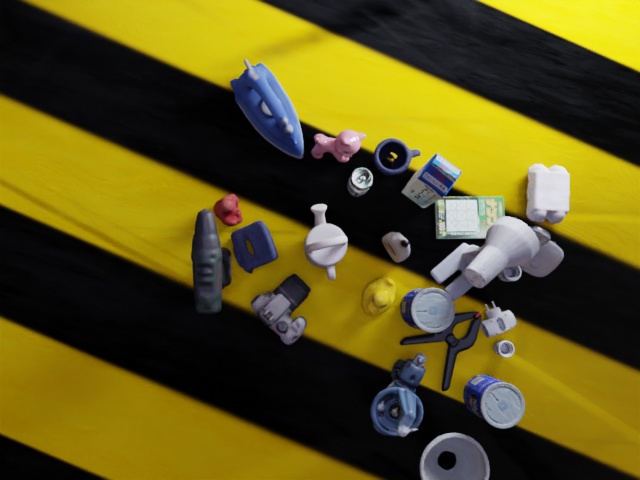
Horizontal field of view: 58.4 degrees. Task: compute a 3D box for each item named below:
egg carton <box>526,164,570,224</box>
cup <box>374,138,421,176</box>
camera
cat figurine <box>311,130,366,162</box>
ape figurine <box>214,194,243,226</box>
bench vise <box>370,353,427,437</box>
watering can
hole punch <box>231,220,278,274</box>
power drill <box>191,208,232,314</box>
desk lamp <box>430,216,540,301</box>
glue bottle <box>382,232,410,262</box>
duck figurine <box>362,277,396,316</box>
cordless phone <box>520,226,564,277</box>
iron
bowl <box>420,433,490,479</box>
[{"bbox_3d":[0.575,-0.117,1.453,0.107,0.069,0.150,3,85,-3],"label":"egg carton"},{"bbox_3d":[0.186,-0.201,1.426,0.118,0.095,0.092,-11,85,-4],"label":"cup"},{"bbox_3d":[-0.076,0.159,1.376,0.143,0.100,0.137,44,84,2],"label":"camera"},{"bbox_3d":[0.045,-0.238,1.411,0.128,0.117,0.067,6,84,-2],"label":"cat figurine"},{"bbox_3d":[-0.223,-0.077,1.394,0.076,0.092,0.078,21,84,-1],"label":"ape figurine"},{"bbox_3d":[0.184,0.360,1.312,0.121,0.219,0.207,8,84,-2],"label":"bench vise"},{"bbox_3d":[0.010,0.005,1.348,0.101,0.194,0.173,-33,87,-5],"label":"watering can"},{"bbox_3d":[-0.161,0.018,1.389,0.101,0.091,0.109,-22,86,-5],"label":"hole punch"},{"bbox_3d":[-0.253,0.054,1.322,0.075,0.208,0.230,-2,85,-3],"label":"power drill"},{"bbox_3d":[0.390,0.050,1.355,0.203,0.213,0.118,-40,88,-6],"label":"desk lamp"},{"bbox_3d":[0.189,0.012,1.368,0.037,0.173,0.078,-35,87,-5],"label":"glue bottle"},{"bbox_3d":[0.148,0.138,1.398,0.077,0.086,0.104,36,84,1],"label":"duck figurine"},{"bbox_3d":[0.525,0.021,1.379,0.147,0.185,0.094,28,84,0],"label":"cordless phone"},{"bbox_3d":[-0.114,-0.321,1.398,0.119,0.141,0.258,-35,87,-5],"label":"iron"},{"bbox_3d":[0.315,0.542,1.375,0.167,0.074,0.167,0,85,-3],"label":"bowl"}]
